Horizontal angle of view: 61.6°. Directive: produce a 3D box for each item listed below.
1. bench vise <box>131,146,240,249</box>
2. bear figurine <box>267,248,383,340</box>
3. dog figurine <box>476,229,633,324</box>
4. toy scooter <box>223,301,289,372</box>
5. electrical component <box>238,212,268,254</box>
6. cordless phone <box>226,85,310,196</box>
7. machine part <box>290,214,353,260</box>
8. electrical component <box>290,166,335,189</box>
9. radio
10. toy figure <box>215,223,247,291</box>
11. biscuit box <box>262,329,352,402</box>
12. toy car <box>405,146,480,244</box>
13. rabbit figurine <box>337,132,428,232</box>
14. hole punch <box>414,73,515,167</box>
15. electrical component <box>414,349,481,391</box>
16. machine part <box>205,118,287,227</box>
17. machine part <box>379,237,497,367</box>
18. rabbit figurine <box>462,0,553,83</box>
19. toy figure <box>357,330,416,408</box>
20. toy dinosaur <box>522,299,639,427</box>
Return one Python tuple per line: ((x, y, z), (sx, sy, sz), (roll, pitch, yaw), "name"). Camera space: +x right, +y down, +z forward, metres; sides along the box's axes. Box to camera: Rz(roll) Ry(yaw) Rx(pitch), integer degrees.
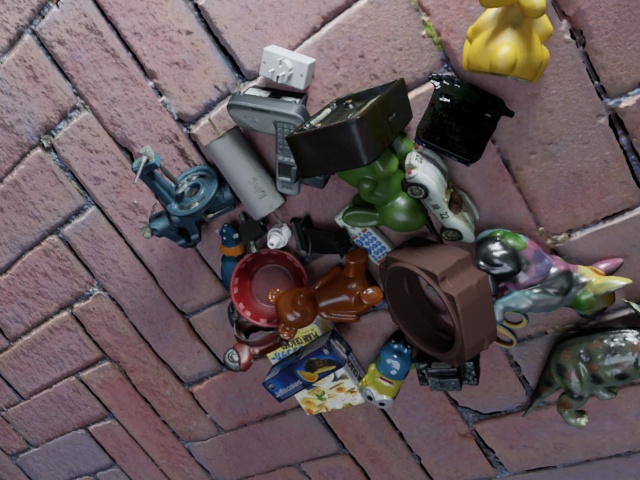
((-0.284, -0.088, 1.038), (0.224, 0.129, 0.240), (-14, 144, 19), "bench vise")
((0.003, 0.106, 1.021), (0.196, 0.120, 0.131), (-11, 156, -13), "bear figurine")
((0.387, 0.052, 0.893), (0.219, 0.108, 0.191), (-14, 109, 22), "dog figurine")
((-0.129, 0.189, 1.133), (0.135, 0.184, 0.075), (-13, 137, 13), "toy scooter")
((-0.132, -0.021, 1.074), (0.063, 0.021, 0.094), (-33, 66, 32), "electrical component")
((-0.088, -0.173, 0.965), (0.147, 0.089, 0.184), (13, 125, 14), "cordless phone")
((-0.002, -0.003, 1.032), (0.139, 0.039, 0.084), (12, 119, 40), "machine part")
((-0.007, -0.131, 0.934), (0.048, 0.119, 0.074), (16, 119, 13), "electrical component")
((0.050, -0.174, 0.824), (0.131, 0.229, 0.073), (-8, 113, 30), "radio")
((-0.184, 0.032, 1.127), (0.064, 0.058, 0.154), (4, 115, 3), "toy figure")
((-0.030, 0.262, 1.109), (0.202, 0.059, 0.063), (-37, 99, 31), "biscuit box")
((0.201, -0.070, 0.882), (0.056, 0.073, 0.201), (-12, 136, 40), "toy car")
((0.106, -0.077, 0.916), (0.159, 0.121, 0.170), (-28, 101, 33), "rabbit figurine")
((0.217, -0.183, 0.849), (0.142, 0.092, 0.115), (27, 92, 9), "hole punch")
((0.245, 0.231, 1.024), (0.115, 0.134, 0.058), (-9, 113, 27), "electrical component")
((-0.139, -0.124, 1.011), (0.079, 0.079, 0.243), (-25, 105, 30), "machine part")
((0.201, 0.107, 0.943), (0.201, 0.087, 0.201), (21, 135, 54), "machine part")
((0.260, -0.310, 0.730), (0.122, 0.162, 0.173), (23, 106, 23), "rabbit figurine")
((0.149, 0.270, 1.115), (0.082, 0.089, 0.180), (35, 118, 33), "toy figure")
((0.491, 0.209, 0.934), (0.405, 0.131, 0.192), (-30, 91, 36), "toy dinosaur")
